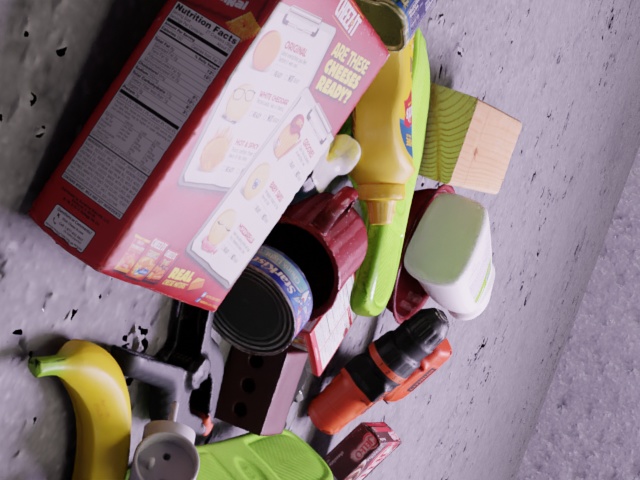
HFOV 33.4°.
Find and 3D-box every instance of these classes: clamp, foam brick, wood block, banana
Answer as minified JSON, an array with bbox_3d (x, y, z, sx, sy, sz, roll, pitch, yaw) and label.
[{"bbox_3d":[-0.099,0.084,0.799,0.120,0.039,0.171,-52,156,-25],"label":"clamp"},{"bbox_3d":[-0.052,0.125,0.926,0.051,0.053,0.078,11,97,-68],"label":"foam brick"},{"bbox_3d":[0.139,-0.108,1.131,0.205,0.090,0.091,2,108,-68],"label":"wood block"},{"bbox_3d":[-0.156,0.132,0.712,0.069,0.037,0.198,-28,136,-33],"label":"banana"}]

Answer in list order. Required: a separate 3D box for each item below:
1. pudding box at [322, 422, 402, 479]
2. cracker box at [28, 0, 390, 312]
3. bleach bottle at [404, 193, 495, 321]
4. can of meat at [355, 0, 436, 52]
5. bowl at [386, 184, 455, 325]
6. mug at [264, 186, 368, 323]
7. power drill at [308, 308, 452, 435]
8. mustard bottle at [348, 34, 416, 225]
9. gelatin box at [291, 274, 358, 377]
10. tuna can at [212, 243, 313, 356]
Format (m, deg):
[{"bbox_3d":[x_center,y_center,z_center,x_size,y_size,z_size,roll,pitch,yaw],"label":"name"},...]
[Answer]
[{"bbox_3d":[0.033,0.254,1.207,0.113,0.039,0.090,-43,159,9],"label":"pudding box"},{"bbox_3d":[-0.061,-0.070,0.655,0.214,0.072,0.164,-57,159,0],"label":"cracker box"},{"bbox_3d":[0.153,0.040,1.177,0.102,0.068,0.250,-64,160,-14],"label":"bleach bottle"},{"bbox_3d":[0.040,-0.197,0.801,0.084,0.102,0.057,-58,156,-23],"label":"can of meat"},{"bbox_3d":[0.093,0.008,1.166,0.161,0.055,0.162,-50,151,-42],"label":"bowl"},{"bbox_3d":[-0.006,0.001,0.869,0.117,0.093,0.081,-57,172,32],"label":"mug"},{"bbox_3d":[0.085,0.133,1.173,0.185,0.057,0.187,-41,165,17],"label":"power drill"},{"bbox_3d":[0.051,-0.108,0.883,0.096,0.058,0.191,-2,92,-84],"label":"mustard bottle"},{"bbox_3d":[0.004,0.077,1.050,0.089,0.030,0.073,-56,153,-32],"label":"gelatin box"},{"bbox_3d":[-0.049,0.045,0.817,0.033,0.086,0.086,-47,149,-47],"label":"tuna can"}]
